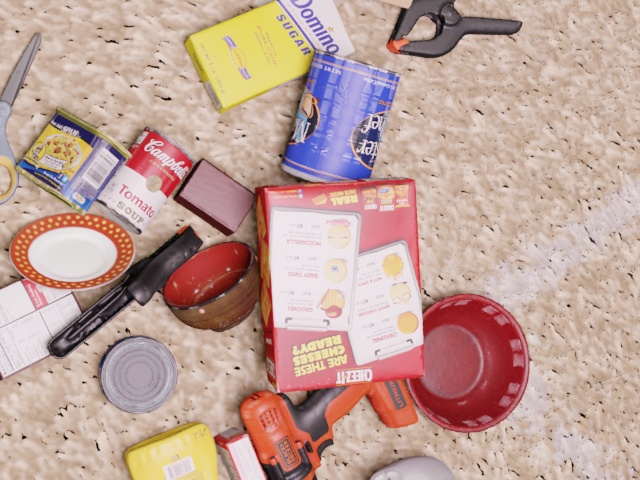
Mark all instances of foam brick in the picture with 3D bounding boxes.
[{"bbox_3d":[-0.117,-0.048,1.201,0.078,0.053,0.051,35,78,-11],"label":"foam brick"}]

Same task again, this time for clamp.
[{"bbox_3d":[0.163,-0.266,1.298,0.171,0.039,0.120,-40,92,-8],"label":"clamp"},{"bbox_3d":[-0.194,0.047,1.138,0.036,0.165,0.209,53,31,-9],"label":"clamp"}]

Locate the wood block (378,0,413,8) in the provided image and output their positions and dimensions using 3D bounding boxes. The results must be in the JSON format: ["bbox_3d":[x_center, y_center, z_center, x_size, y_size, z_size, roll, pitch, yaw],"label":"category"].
[{"bbox_3d":[0.021,-0.351,1.224,0.206,0.091,0.090,12,51,-14],"label":"wood block"}]

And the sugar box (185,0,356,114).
[{"bbox_3d":[-0.056,-0.223,1.233,0.176,0.048,0.093,-27,94,-14],"label":"sugar box"}]

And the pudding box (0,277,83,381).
[{"bbox_3d":[-0.311,0.087,1.137,0.113,0.039,0.090,-27,94,-28],"label":"pudding box"}]

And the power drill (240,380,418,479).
[{"bbox_3d":[0.018,0.221,1.204,0.187,0.057,0.184,-30,107,-23],"label":"power drill"}]

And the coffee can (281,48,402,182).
[{"bbox_3d":[0.023,-0.134,1.200,0.102,0.103,0.140,14,100,-14],"label":"coffee can"}]

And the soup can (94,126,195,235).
[{"bbox_3d":[-0.195,-0.065,1.174,0.068,0.069,0.102,37,79,-10],"label":"soup can"}]

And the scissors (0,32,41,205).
[{"bbox_3d":[-0.336,-0.123,1.167,0.096,0.016,0.201,41,77,-11],"label":"scissors"}]

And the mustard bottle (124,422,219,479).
[{"bbox_3d":[-0.139,0.304,1.170,0.096,0.058,0.191,-20,92,-20],"label":"mustard bottle"}]

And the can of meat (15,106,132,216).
[{"bbox_3d":[-0.266,-0.084,1.143,0.084,0.102,0.057,-55,145,-9],"label":"can of meat"}]

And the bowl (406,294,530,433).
[{"bbox_3d":[0.164,0.145,1.261,0.162,0.055,0.162,1,85,-18],"label":"bowl"}]

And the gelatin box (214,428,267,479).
[{"bbox_3d":[-0.082,0.256,1.181,0.030,0.073,0.089,-23,92,-16],"label":"gelatin box"}]

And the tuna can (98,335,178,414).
[{"bbox_3d":[-0.200,0.148,1.177,0.086,0.034,0.086,1,86,-15],"label":"tuna can"}]

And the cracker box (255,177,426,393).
[{"bbox_3d":[0.020,0.044,1.135,0.164,0.072,0.214,-5,96,-12],"label":"cracker box"}]
